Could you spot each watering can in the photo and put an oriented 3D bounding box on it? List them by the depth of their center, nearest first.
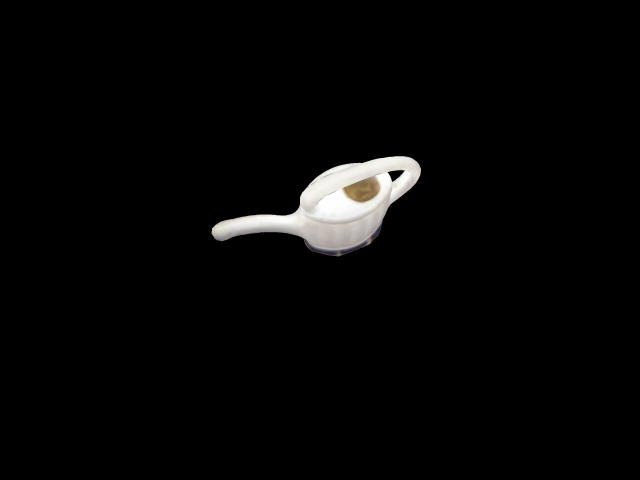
[{"bbox_3d":[0.003,-0.043,0.850,0.349,0.105,0.220,-21,-22,-9],"label":"watering can"}]
